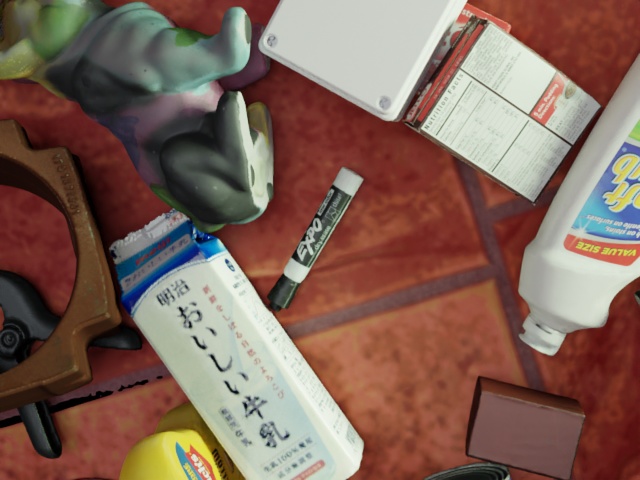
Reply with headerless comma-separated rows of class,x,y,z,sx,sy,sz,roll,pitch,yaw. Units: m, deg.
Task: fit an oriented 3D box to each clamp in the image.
clamp,-0.226,0.073,0.834,0.120,0.039,0.171,-44,89,-3

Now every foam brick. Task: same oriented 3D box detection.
foam brick,0.148,0.137,0.779,0.078,0.053,0.051,13,96,7

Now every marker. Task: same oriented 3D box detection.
marker,-0.005,0.001,0.805,0.020,0.020,0.121,31,98,4

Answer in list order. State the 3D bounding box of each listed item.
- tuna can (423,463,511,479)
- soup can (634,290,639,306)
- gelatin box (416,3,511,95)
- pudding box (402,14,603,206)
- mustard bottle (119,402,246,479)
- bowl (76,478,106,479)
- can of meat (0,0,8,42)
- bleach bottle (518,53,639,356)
tuna can,0.100,0.194,0.773,0.086,0.086,0.034,-17,94,9
soup can,0.282,0.040,0.744,0.102,0.068,0.068,-31,90,9
gelatin box,0.082,-0.142,0.776,0.089,0.030,0.073,28,98,4
pudding box,0.129,-0.090,0.750,0.113,0.039,0.090,31,100,-19
mustard bottle,-0.099,0.179,0.746,0.058,0.191,0.096,-19,92,9
bowl,-0.183,0.273,0.835,0.162,0.055,0.162,1,95,7
can of meat,-0.267,-0.165,0.795,0.057,0.084,0.102,32,98,4
bleach bottle,0.222,-0.028,0.751,0.102,0.068,0.251,27,102,-4
